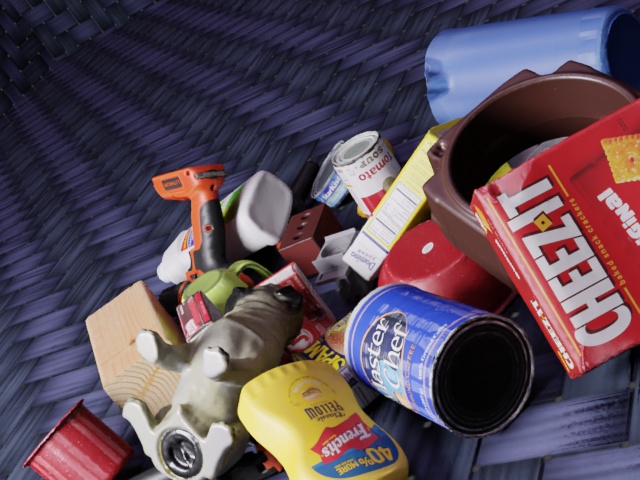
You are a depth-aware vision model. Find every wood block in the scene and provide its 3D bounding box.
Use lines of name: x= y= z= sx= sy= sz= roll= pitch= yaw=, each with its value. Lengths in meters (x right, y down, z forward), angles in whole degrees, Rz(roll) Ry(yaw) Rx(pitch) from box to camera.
wood block: x=-0.207 y=0.136 z=1.259 sx=0.091 sy=0.090 sz=0.206 roll=-36 pitch=23 yaw=-4

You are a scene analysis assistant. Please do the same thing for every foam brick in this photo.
foam brick: x=-0.008 y=0.002 z=1.293 sx=0.053 sy=0.051 sz=0.078 roll=-23 pitch=26 yaw=26

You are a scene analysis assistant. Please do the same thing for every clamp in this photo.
clamp: x=-0.107 y=0.202 z=1.067 sx=0.210 sy=0.036 sz=0.164 roll=-12 pitch=33 yaw=42
clamp: x=-0.056 y=-0.031 z=1.435 sx=0.120 sy=0.039 sz=0.171 roll=-37 pitch=23 yaw=29

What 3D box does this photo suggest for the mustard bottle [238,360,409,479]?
mustard bottle: x=0.016 y=0.179 z=0.872 sx=0.096 sy=0.058 sz=0.192 roll=-10 pitch=38 yaw=-32

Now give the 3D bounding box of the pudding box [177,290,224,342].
pudding box: x=-0.100 y=0.116 z=1.125 sx=0.039 sy=0.113 sz=0.090 roll=-40 pitch=23 yaw=2

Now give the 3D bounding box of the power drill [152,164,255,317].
power drill: x=-0.158 y=0.006 z=1.338 sx=0.057 sy=0.187 sz=0.185 roll=-12 pitch=1 yaw=-42

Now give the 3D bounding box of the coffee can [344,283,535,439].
coffee can: x=0.098 y=0.099 z=0.907 sx=0.102 sy=0.102 sz=0.140 roll=-42 pitch=25 yaw=-16

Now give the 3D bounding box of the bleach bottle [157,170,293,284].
bleach bottle: x=-0.141 y=0.004 z=1.419 sx=0.251 sy=0.068 sz=0.102 roll=-32 pitch=31 yaw=42

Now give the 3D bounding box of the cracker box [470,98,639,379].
cracker box: x=0.249 y=-0.016 z=0.821 sx=0.213 sy=0.164 sz=0.072 roll=-29 pitch=-13 yaw=0

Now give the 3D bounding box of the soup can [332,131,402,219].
soup can: x=0.067 y=-0.070 z=1.264 sx=0.068 sy=0.102 sz=0.068 roll=-29 pitch=24 yaw=14

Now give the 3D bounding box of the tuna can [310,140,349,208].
tuna can: x=0.023 y=-0.085 z=1.394 sx=0.086 sy=0.033 sz=0.086 roll=-57 pitch=13 yaw=21

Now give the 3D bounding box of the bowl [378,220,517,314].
bowl: x=0.117 y=0.027 z=1.047 sx=0.162 sy=0.055 sz=0.162 roll=-23 pitch=33 yaw=15

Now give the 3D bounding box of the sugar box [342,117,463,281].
sugar box: x=0.100 y=-0.042 z=1.114 sx=0.093 sy=0.048 sz=0.176 roll=-27 pitch=-29 yaw=-57

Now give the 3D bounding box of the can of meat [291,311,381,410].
can of meat: x=0.033 y=0.116 z=1.020 sx=0.084 sy=0.057 sz=0.102 roll=-37 pitch=24 yaw=-12

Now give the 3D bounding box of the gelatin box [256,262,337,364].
gelatin box: x=-0.033 y=0.079 z=1.135 sx=0.073 sy=0.089 sz=0.030 roll=-32 pitch=26 yaw=8

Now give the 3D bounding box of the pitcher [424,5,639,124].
pitcher: x=0.257 y=-0.200 z=1.246 sx=0.243 sy=0.145 sz=0.149 roll=-2 pitch=52 yaw=46

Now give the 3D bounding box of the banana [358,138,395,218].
banana: x=0.071 y=-0.092 z=1.388 sx=0.070 sy=0.037 sz=0.198 roll=-58 pitch=14 yaw=20

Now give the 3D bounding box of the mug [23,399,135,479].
mug: x=-0.255 y=0.233 z=1.134 sx=0.093 sy=0.081 sz=0.117 roll=-50 pitch=1 yaw=-31
